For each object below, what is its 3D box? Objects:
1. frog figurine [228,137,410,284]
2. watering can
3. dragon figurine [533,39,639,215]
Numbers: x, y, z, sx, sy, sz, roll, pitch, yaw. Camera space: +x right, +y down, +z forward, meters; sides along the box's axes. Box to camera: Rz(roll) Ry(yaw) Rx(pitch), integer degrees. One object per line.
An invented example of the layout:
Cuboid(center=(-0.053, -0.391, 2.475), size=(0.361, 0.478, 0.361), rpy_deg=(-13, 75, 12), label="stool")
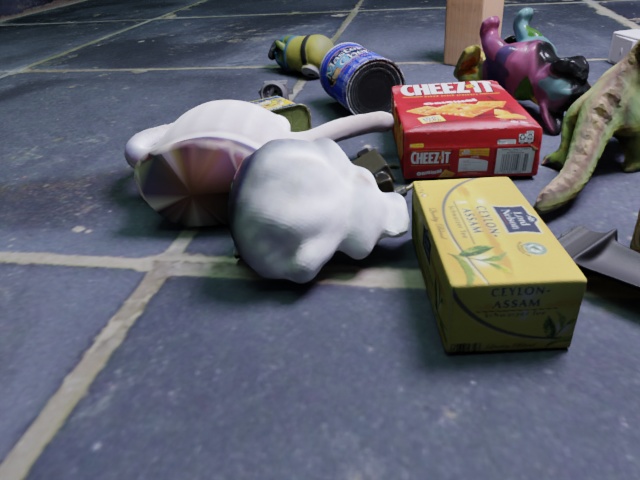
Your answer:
Cuboid(center=(0.001, -0.024, 0.474), size=(0.160, 0.120, 0.140), rpy_deg=(13, 67, 11), label="frog figurine")
Cuboid(center=(-0.076, -0.110, 0.626), size=(0.347, 0.102, 0.229), rpy_deg=(-3, 32, 3), label="watering can")
Cuboid(center=(0.360, -0.197, 0.599), size=(0.123, 0.237, 0.416), rpy_deg=(24, 39, 31), label="dragon figurine")
